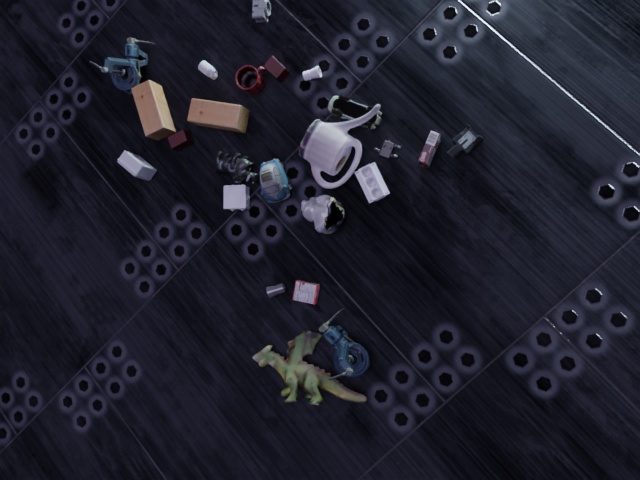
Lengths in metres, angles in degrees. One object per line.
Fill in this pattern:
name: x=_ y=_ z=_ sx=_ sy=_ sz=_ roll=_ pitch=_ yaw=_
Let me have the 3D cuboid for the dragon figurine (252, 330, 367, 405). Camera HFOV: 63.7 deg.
dragon figurine: x=-0.039 y=0.439 z=1.797 sx=0.410 sy=0.121 sz=0.245 roll=-3 pitch=78 yaw=13

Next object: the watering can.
watering can: x=0.057 y=-0.354 z=1.813 sx=0.226 sy=0.104 sz=0.343 roll=31 pitch=106 yaw=15

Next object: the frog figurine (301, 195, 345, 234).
frog figurine: x=0.006 y=-0.092 z=1.836 sx=0.159 sy=0.123 sz=0.137 roll=5 pitch=98 yaw=50
